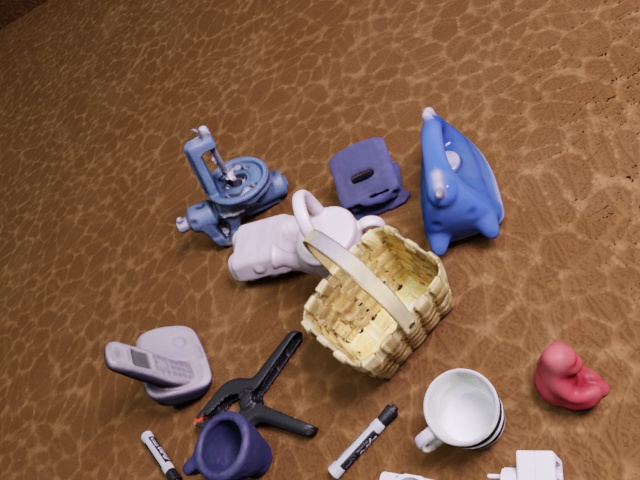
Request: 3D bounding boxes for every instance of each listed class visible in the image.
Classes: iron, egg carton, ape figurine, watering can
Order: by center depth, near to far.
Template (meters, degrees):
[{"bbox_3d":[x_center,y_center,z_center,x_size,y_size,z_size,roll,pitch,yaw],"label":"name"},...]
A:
[{"bbox_3d":[0.270,0.145,0.634,0.076,0.092,0.078,-19,51,24],"label":"ape figurine"},{"bbox_3d":[0.181,-0.114,0.842,0.118,0.142,0.258,-20,50,22],"label":"iron"},{"bbox_3d":[0.008,0.005,0.842,0.173,0.195,0.100,-40,46,5],"label":"watering can"},{"bbox_3d":[-0.089,0.017,0.989,0.150,0.070,0.107,-15,53,26],"label":"egg carton"}]

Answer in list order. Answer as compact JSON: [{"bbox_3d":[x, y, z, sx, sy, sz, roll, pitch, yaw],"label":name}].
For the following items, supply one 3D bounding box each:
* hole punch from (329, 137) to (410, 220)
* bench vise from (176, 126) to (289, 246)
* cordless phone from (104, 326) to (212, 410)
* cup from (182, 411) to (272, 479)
[{"bbox_3d":[0.079,-0.100,0.939,0.108,0.091,0.101,-22,50,21],"label":"hole punch"},{"bbox_3d":[-0.183,-0.090,1.023,0.207,0.220,0.121,-49,45,-4],"label":"bench vise"},{"bbox_3d":[-0.269,0.182,0.917,0.094,0.186,0.147,-42,45,3],"label":"cordless phone"},{"bbox_3d":[-0.121,0.302,0.793,0.117,0.095,0.091,-34,46,10],"label":"cup"}]
